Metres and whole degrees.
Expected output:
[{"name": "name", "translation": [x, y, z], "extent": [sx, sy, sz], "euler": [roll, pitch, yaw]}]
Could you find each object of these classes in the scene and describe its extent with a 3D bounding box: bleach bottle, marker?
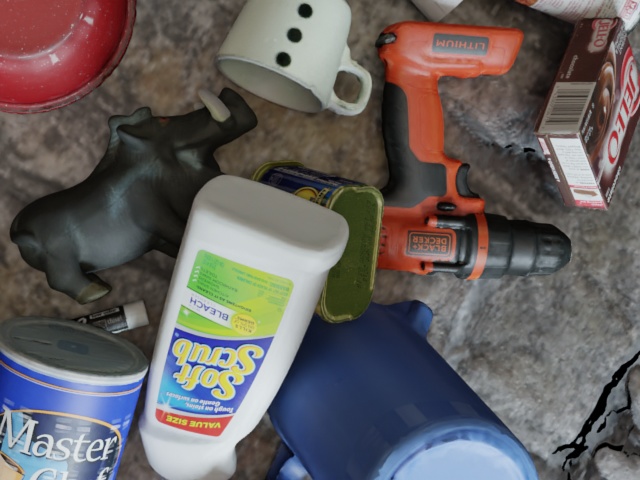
[{"name": "bleach bottle", "translation": [-0.063, 0.085, 0.725], "extent": [0.102, 0.068, 0.251], "euler": [21, 120, 6]}, {"name": "marker", "translation": [-0.184, 0.067, 0.768], "extent": [0.121, 0.020, 0.020], "euler": [-15, 96, -9]}]

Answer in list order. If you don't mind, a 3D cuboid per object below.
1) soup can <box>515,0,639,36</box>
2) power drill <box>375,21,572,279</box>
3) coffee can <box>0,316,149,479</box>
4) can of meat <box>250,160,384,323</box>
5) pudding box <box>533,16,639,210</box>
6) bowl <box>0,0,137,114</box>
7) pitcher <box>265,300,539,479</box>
[{"name": "soup can", "translation": [0.191, -0.198, 0.798], "extent": [0.102, 0.068, 0.068], "euler": [19, 90, -12]}, {"name": "power drill", "translation": [0.106, -0.064, 0.795], "extent": [0.184, 0.057, 0.188], "euler": [3, 93, -11]}, {"name": "coffee can", "translation": [-0.183, 0.135, 0.719], "extent": [0.102, 0.103, 0.140], "euler": [15, 100, -12]}, {"name": "can of meat", "translation": [-0.005, 0.001, 0.751], "extent": [0.057, 0.084, 0.102], "euler": [-7, 108, -42]}, {"name": "pudding box", "translation": [0.201, -0.093, 0.782], "extent": [0.090, 0.039, 0.113], "euler": [53, 56, -44]}, {"name": "bowl", "translation": [-0.206, -0.168, 0.731], "extent": [0.162, 0.055, 0.162], "euler": [-1, 95, -11]}, {"name": "pitcher", "translation": [0.042, 0.138, 0.702], "extent": [0.145, 0.243, 0.149], "euler": [-5, 101, -12]}]
